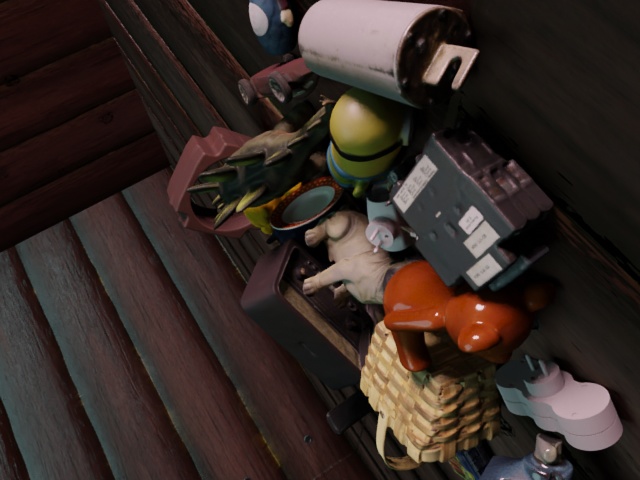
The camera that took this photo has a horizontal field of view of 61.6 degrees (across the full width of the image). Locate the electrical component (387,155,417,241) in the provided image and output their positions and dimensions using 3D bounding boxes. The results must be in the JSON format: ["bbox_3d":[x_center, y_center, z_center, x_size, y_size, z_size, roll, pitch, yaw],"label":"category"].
[{"bbox_3d":[0.113,-0.039,0.581,0.078,0.045,0.102,35,152,62],"label":"electrical component"}]

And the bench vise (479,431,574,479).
[{"bbox_3d":[0.281,0.312,0.539,0.241,0.128,0.223,7,89,32],"label":"bench vise"}]

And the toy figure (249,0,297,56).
[{"bbox_3d":[-0.061,-0.298,0.636,0.064,0.058,0.154,8,139,21],"label":"toy figure"}]

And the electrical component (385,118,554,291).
[{"bbox_3d":[0.132,-0.021,0.475,0.134,0.058,0.115,54,152,13],"label":"electrical component"}]

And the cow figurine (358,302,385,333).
[{"bbox_3d":[0.093,0.148,0.982,0.098,0.068,0.167,61,163,15],"label":"cow figurine"}]

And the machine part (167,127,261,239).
[{"bbox_3d":[-0.184,-0.111,1.068,0.201,0.201,0.087,-60,42,21],"label":"machine part"}]

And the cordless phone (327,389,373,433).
[{"bbox_3d":[0.118,0.352,1.073,0.146,0.184,0.088,57,161,11],"label":"cordless phone"}]

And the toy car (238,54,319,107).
[{"bbox_3d":[-0.040,-0.203,0.684,0.202,0.089,0.053,27,145,62],"label":"toy car"}]

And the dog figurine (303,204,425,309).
[{"bbox_3d":[0.086,0.019,0.753,0.191,0.121,0.172,-7,78,39],"label":"dog figurine"}]

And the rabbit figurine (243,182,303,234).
[{"bbox_3d":[-0.046,-0.029,1.020,0.173,0.122,0.162,37,164,10],"label":"rabbit figurine"}]

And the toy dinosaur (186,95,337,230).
[{"bbox_3d":[-0.073,-0.104,0.768,0.105,0.198,0.471,52,145,-3],"label":"toy dinosaur"}]

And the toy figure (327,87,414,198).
[{"bbox_3d":[0.047,-0.102,0.590,0.082,0.089,0.180,50,162,6],"label":"toy figure"}]

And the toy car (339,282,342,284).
[{"bbox_3d":[0.022,0.078,1.033,0.202,0.056,0.073,-113,21,-62],"label":"toy car"}]

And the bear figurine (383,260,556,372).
[{"bbox_3d":[0.154,0.087,0.566,0.196,0.120,0.131,18,140,62],"label":"bear figurine"}]

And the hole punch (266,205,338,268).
[{"bbox_3d":[-0.002,-0.003,0.887,0.092,0.142,0.115,46,174,47],"label":"hole punch"}]

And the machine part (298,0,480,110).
[{"bbox_3d":[0.050,-0.170,0.472,0.243,0.079,0.079,40,156,53],"label":"machine part"}]

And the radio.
[{"bbox_3d":[-0.010,0.114,0.825,0.229,0.073,0.131,48,-147,-26],"label":"radio"}]
